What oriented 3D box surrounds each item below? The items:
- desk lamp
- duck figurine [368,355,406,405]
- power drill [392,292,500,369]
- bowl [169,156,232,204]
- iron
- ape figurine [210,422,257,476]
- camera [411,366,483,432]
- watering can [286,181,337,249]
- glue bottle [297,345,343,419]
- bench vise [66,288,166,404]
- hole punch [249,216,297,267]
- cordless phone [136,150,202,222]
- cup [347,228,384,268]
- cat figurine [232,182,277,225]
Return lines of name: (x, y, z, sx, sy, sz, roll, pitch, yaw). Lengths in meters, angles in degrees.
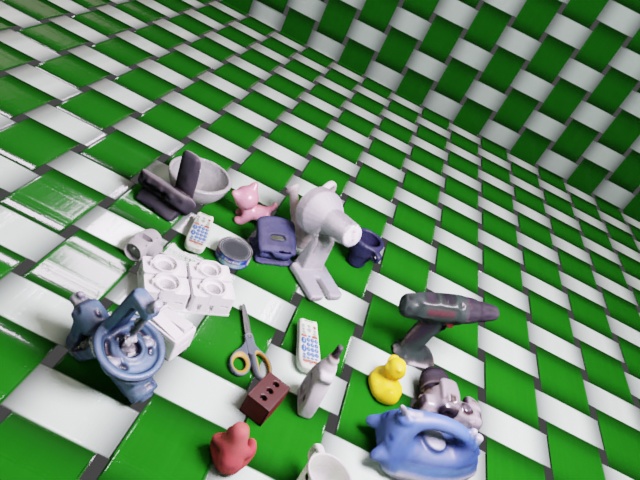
desk lamp: (0.013, 0.005, 1.401, 0.118, 0.213, 0.202, -1, 42, -37)
duck figurine: (0.153, 0.293, 1.225, 0.077, 0.086, 0.104, 23, 33, -9)
power drill: (0.269, 0.203, 1.323, 0.230, 0.208, 0.075, 16, 34, -18)
bowl: (-0.319, -0.144, 1.489, 0.168, 0.074, 0.167, 20, 33, -13)
iron: (0.224, 0.385, 1.099, 0.259, 0.141, 0.118, 18, 34, -16)
ape figurine: (-0.139, 0.335, 0.943, 0.078, 0.092, 0.076, 27, 32, -2)
camera: (0.271, 0.340, 1.234, 0.143, 0.100, 0.137, 21, 33, -11)
watering can: (-0.019, -0.080, 1.512, 0.173, 0.194, 0.101, 26, 32, -3)
glue bottle: (0.004, 0.258, 1.081, 0.037, 0.173, 0.078, 20, 33, -12)
bench vise: (-0.338, 0.146, 0.938, 0.207, 0.219, 0.121, 29, 32, 1)
hole punch: (-0.110, 0.003, 1.426, 0.109, 0.091, 0.101, 8, 38, -29)
cordless phone: (-0.354, -0.154, 1.373, 0.147, 0.185, 0.094, 31, 32, 4)
cup: (0.120, 0.038, 1.546, 0.092, 0.095, 0.117, 2, 41, -35)
cat figurine: (-0.173, -0.093, 1.487, 0.128, 0.117, 0.067, 19, 33, -14)
